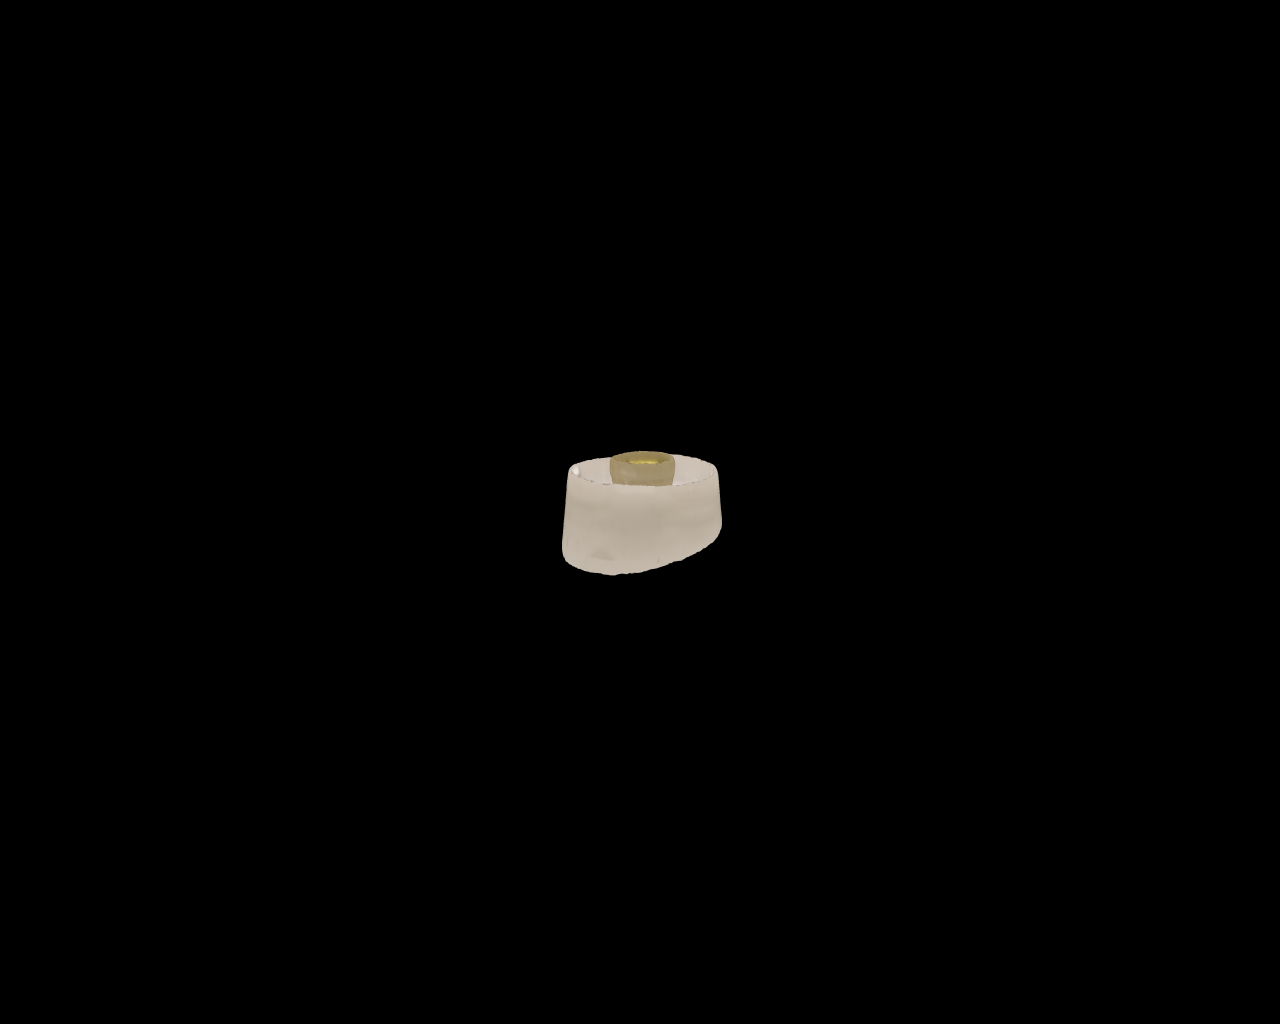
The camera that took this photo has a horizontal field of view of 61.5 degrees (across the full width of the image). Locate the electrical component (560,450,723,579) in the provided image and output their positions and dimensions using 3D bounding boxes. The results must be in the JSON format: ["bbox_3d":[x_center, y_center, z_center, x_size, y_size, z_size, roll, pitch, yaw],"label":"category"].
[{"bbox_3d":[0.001,-0.003,0.650,0.099,0.064,0.099,0,15,0],"label":"electrical component"}]
